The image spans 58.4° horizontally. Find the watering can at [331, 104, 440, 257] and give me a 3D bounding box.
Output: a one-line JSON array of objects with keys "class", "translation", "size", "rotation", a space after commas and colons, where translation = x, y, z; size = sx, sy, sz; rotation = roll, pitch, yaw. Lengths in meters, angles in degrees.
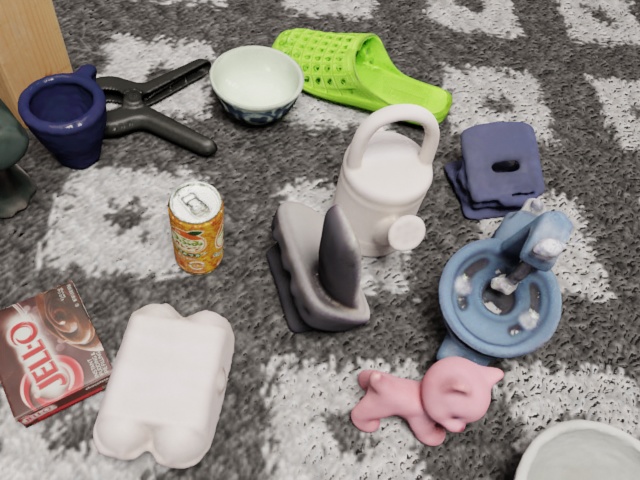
[{"class": "watering can", "translation": [0.075, -0.066, 0.626], "size": [0.101, 0.194, 0.172], "rotation": [-23, 63, -22]}]

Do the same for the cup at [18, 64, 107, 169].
[{"class": "cup", "translation": [-0.288, -0.141, 0.676], "size": [0.091, 0.095, 0.118], "rotation": [14, 56, 0]}]

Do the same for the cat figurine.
[{"class": "cat figurine", "translation": [0.102, 0.144, 0.540], "size": [0.128, 0.118, 0.067], "rotation": [11, 56, -2]}]

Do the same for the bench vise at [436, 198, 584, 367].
[{"class": "bench vise", "translation": [0.188, 0.017, 0.575], "size": [0.121, 0.220, 0.207], "rotation": [13, 56, 0]}]

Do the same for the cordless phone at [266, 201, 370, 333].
[{"class": "cordless phone", "translation": [0.005, 0.002, 0.576], "size": [0.094, 0.185, 0.147], "rotation": [-16, 61, -18]}]

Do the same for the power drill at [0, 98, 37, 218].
[{"class": "power drill", "translation": [-0.374, -0.124, 0.582], "size": [0.229, 0.208, 0.076], "rotation": [38, 59, 15]}]

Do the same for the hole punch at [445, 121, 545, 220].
[{"class": "hole punch", "translation": [0.229, -0.088, 0.729], "size": [0.109, 0.091, 0.101], "rotation": [-8, 59, -14]}]

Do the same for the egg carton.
[{"class": "egg carton", "translation": [-0.141, 0.133, 0.536], "size": [0.107, 0.069, 0.150], "rotation": [9, 56, -4]}]

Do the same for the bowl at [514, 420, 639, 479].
[{"class": "bowl", "translation": [0.241, 0.255, 0.516], "size": [0.167, 0.075, 0.167], "rotation": [4, 57, -6]}]
